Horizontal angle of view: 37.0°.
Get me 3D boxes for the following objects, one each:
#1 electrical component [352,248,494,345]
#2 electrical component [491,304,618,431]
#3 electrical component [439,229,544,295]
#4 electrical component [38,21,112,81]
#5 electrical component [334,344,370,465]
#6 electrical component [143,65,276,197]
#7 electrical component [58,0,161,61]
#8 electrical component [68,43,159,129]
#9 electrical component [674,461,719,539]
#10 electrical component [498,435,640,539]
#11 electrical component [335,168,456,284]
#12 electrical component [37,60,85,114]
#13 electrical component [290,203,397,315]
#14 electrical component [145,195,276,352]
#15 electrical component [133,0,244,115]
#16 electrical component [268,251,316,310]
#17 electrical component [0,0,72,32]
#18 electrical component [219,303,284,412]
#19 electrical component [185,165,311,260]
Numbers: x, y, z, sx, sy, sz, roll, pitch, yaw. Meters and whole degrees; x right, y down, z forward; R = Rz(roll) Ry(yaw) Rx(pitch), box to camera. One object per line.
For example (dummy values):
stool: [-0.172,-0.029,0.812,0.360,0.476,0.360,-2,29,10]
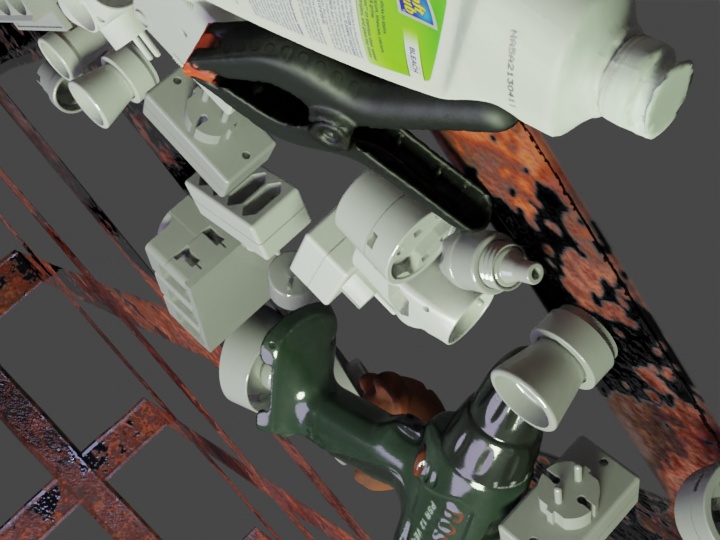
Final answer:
electrical component: [0.038,0.011,0.658,0.077,0.043,0.079,40,163,18]
electrical component: [0.104,0.051,0.574,0.045,0.055,0.045,41,161,17]
electrical component: [0.071,-0.003,0.567,0.061,0.035,0.035,17,145,54]
electrical component: [-0.222,-0.178,0.845,0.040,0.046,0.040,41,161,17]
electrical component: [-0.017,0.110,0.951,0.108,0.060,0.108,57,-179,-2]
electrical component: [-0.100,-0.102,0.725,0.083,0.047,0.076,47,162,-1]
electrical component: [-0.162,-0.173,0.718,0.079,0.044,0.077,53,161,-19]
electrical component: [-0.189,-0.143,0.829,0.045,0.055,0.045,41,161,17]
electrical component: [0.188,0.120,0.532,0.055,0.055,0.047,45,166,7]
electrical component: [0.129,0.143,0.665,0.047,0.083,0.075,36,160,30]
electrical component: [0.019,-0.028,0.602,0.047,0.055,0.055,43,162,24]
electrical component: [-0.272,-0.170,0.988,0.046,0.040,0.040,39,162,41]
electrical component: [0.000,0.000,0.715,0.075,0.047,0.083,46,162,3]
electrical component: [-0.125,-0.003,0.924,0.062,0.089,0.150,42,162,16]
electrical component: [-0.080,-0.142,0.589,0.099,0.048,0.099,47,161,3]
electrical component: [-0.055,0.014,0.883,0.040,0.040,0.078,43,162,12]
electrical component: [-0.244,-0.217,0.784,0.121,0.063,0.078,20,148,55]
electrical component: [-0.094,0.088,1.044,0.064,0.099,0.099,25,153,36]
electrical component: [-0.078,-0.039,0.810,0.083,0.047,0.075,34,158,36]
